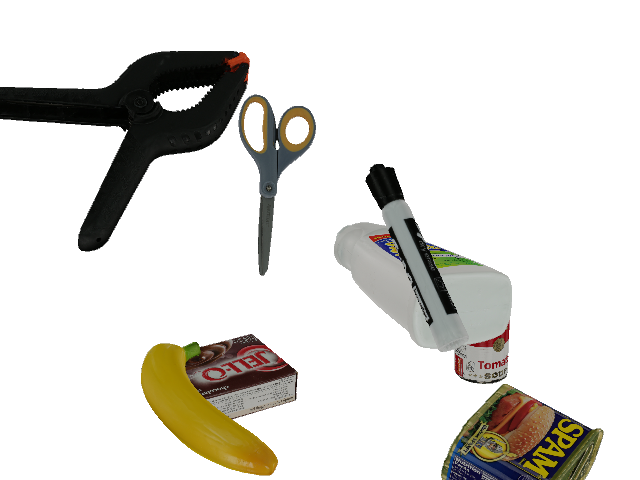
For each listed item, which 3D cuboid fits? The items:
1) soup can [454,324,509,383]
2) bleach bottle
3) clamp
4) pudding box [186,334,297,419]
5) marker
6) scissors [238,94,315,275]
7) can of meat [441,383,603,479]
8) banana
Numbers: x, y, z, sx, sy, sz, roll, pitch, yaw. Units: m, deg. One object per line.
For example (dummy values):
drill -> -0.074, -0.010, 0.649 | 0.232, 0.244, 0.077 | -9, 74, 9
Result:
soup can -> 0.202, 0.119, 1.333 | 0.068, 0.102, 0.068 | -1, 18, 0
bleach bottle -> 0.073, 0.029, 1.014 | 0.102, 0.068, 0.251 | -4, 16, -24
clamp -> -0.137, -0.085, 0.815 | 0.209, 0.165, 0.036 | -24, -26, -23
pudding box -> -0.092, 0.136, 1.044 | 0.113, 0.039, 0.090 | -14, 27, -30
marker -> 0.055, 0.007, 0.624 | 0.020, 0.121, 0.020 | -18, -23, -8
scissors -> -0.041, -0.067, 1.189 | 0.096, 0.202, 0.016 | -10, -7, -11
can of meat -> 0.153, 0.164, 0.811 | 0.084, 0.057, 0.101 | 27, 40, 27
banana -> -0.099, 0.126, 0.843 | 0.069, 0.037, 0.198 | -9, 28, -22
